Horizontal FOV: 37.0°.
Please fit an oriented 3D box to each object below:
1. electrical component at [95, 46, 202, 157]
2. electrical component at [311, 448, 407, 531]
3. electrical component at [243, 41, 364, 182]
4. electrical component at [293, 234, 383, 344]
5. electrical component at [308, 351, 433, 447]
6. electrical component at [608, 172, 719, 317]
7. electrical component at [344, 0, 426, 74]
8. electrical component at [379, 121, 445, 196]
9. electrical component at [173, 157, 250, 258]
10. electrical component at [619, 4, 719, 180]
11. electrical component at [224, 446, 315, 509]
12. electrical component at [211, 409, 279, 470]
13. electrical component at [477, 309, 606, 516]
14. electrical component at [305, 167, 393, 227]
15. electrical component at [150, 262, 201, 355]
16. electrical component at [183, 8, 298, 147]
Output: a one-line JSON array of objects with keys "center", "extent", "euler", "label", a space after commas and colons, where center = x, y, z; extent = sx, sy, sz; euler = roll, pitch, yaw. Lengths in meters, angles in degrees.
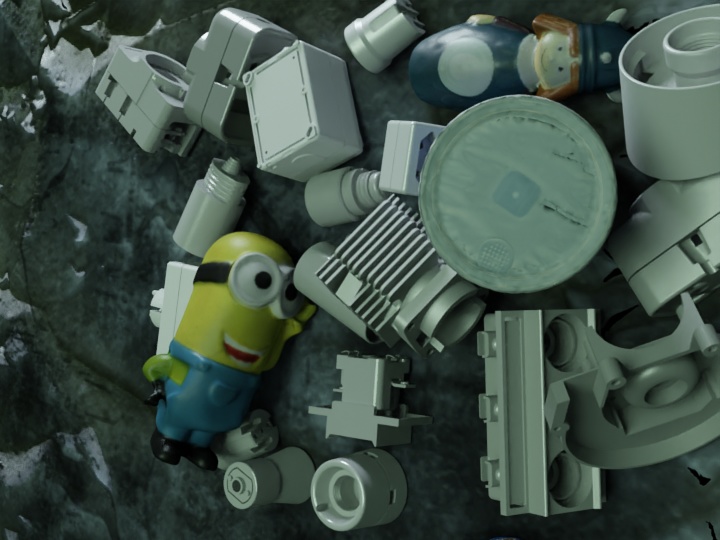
[{"center": [-0.173, -0.146, 0.910], "extent": [0.089, 0.050, 0.055], "euler": [48, 117, 29], "label": "electrical component"}, {"center": [-0.002, 0.158, 0.771], "extent": [0.055, 0.047, 0.055], "euler": [-1, 88, 38], "label": "electrical component"}, {"center": [-0.041, -0.122, 0.804], "extent": [0.062, 0.061, 0.096], "euler": [-25, 66, 35], "label": "electrical component"}, {"center": [0.000, 0.000, 0.775], "extent": [0.077, 0.044, 0.079], "euler": [35, 110, 33], "label": "electrical component"}, {"center": [0.008, 0.091, 0.769], "extent": [0.081, 0.042, 0.063], "euler": [2, 87, 37], "label": "electrical component"}, {"center": [0.195, -0.023, 0.617], "extent": [0.095, 0.054, 0.059], "euler": [-41, 66, 30], "label": "electrical component"}, {"center": [0.018, -0.169, 0.768], "extent": [0.046, 0.040, 0.040], "euler": [-33, 69, 26], "label": "electrical component"}, {"center": [0.045, -0.074, 0.733], "extent": [0.077, 0.066, 0.047], "euler": [-160, 77, -65], "label": "electrical component"}, {"center": [-0.116, -0.054, 0.867], "extent": [0.043, 0.043, 0.081], "euler": [39, 112, 32], "label": "electrical component"}, {"center": [0.193, -0.102, 0.598], "extent": [0.099, 0.099, 0.064], "euler": [9, 136, 38], "label": "electrical component"}, {"center": [-0.070, 0.159, 0.813], "extent": [0.044, 0.065, 0.044], "euler": [-1, 88, 38], "label": "electrical component"}, {"center": [-0.093, 0.133, 0.848], "extent": [0.046, 0.040, 0.040], "euler": [-25, 74, 30], "label": "electrical component"}, {"center": [0.111, 0.086, 0.672], "extent": [0.063, 0.079, 0.121], "euler": [-5, 85, 60], "label": "electrical component"}, {"center": [-0.004, -0.056, 0.782], "extent": [0.078, 0.040, 0.040], "euler": [-10, 83, 37], "label": "electrical component"}, {"center": [-0.147, 0.034, 0.887], "extent": [0.076, 0.047, 0.083], "euler": [12, 96, 38], "label": "electrical component"}, {"center": [-0.097, -0.153, 0.848], "extent": [0.059, 0.054, 0.095], "euler": [34, 109, 33], "label": "electrical component"}]
